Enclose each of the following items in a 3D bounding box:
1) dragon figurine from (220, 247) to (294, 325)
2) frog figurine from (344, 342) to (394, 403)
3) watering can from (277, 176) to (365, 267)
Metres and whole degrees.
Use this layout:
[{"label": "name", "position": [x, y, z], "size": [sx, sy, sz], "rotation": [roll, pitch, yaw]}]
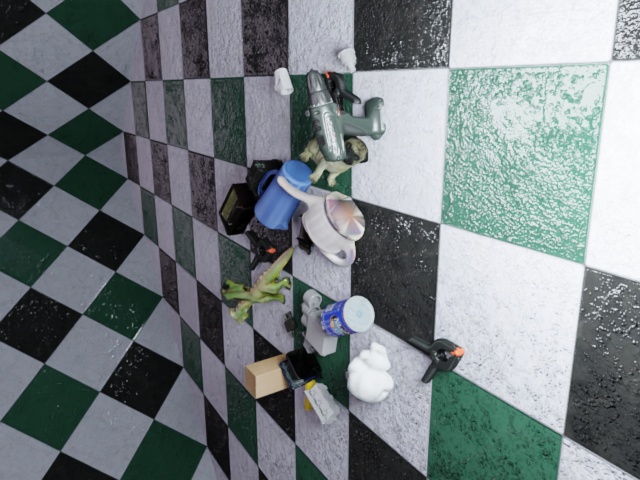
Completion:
[{"label": "dragon figurine", "position": [-0.244, 0.171, 1.897], "size": [0.124, 0.244, 0.400], "rotation": [59, 144, 37]}, {"label": "frog figurine", "position": [0.148, 0.373, 1.439], "size": [0.138, 0.125, 0.156], "rotation": [34, 124, 7]}, {"label": "watering can", "position": [0.005, -0.076, 1.518], "size": [0.348, 0.105, 0.221], "rotation": [56, 145, 1]}]
